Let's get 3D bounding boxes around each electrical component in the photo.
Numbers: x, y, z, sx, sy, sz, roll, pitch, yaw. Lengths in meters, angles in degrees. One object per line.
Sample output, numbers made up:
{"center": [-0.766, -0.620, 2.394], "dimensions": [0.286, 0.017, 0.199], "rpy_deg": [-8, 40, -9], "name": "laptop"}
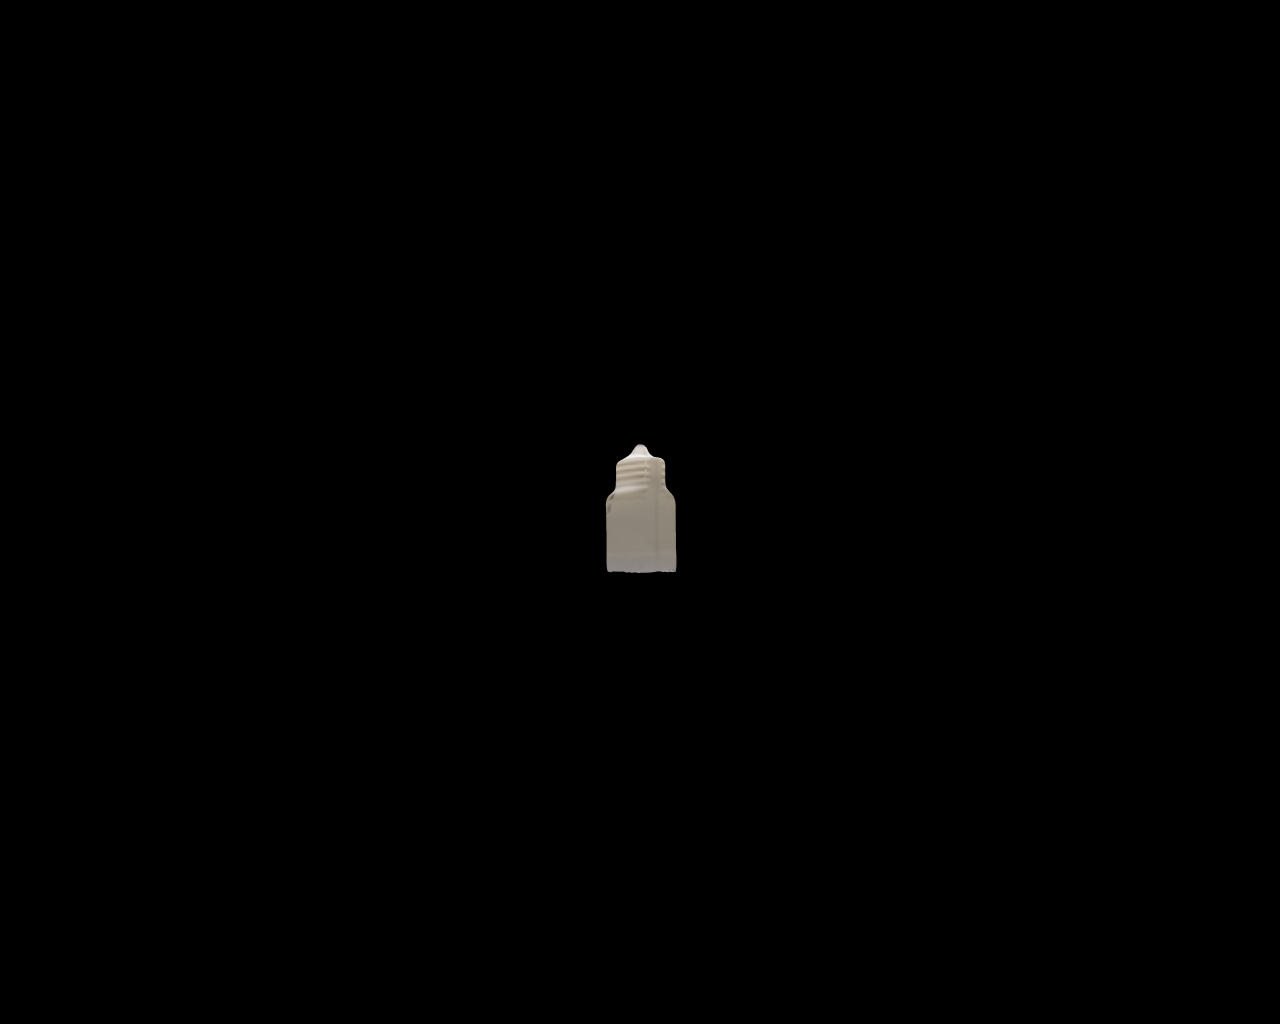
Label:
{"center": [0.001, -0.003, 0.650], "dimensions": [0.043, 0.081, 0.043], "rpy_deg": [0, -3, 0], "name": "electrical component"}
